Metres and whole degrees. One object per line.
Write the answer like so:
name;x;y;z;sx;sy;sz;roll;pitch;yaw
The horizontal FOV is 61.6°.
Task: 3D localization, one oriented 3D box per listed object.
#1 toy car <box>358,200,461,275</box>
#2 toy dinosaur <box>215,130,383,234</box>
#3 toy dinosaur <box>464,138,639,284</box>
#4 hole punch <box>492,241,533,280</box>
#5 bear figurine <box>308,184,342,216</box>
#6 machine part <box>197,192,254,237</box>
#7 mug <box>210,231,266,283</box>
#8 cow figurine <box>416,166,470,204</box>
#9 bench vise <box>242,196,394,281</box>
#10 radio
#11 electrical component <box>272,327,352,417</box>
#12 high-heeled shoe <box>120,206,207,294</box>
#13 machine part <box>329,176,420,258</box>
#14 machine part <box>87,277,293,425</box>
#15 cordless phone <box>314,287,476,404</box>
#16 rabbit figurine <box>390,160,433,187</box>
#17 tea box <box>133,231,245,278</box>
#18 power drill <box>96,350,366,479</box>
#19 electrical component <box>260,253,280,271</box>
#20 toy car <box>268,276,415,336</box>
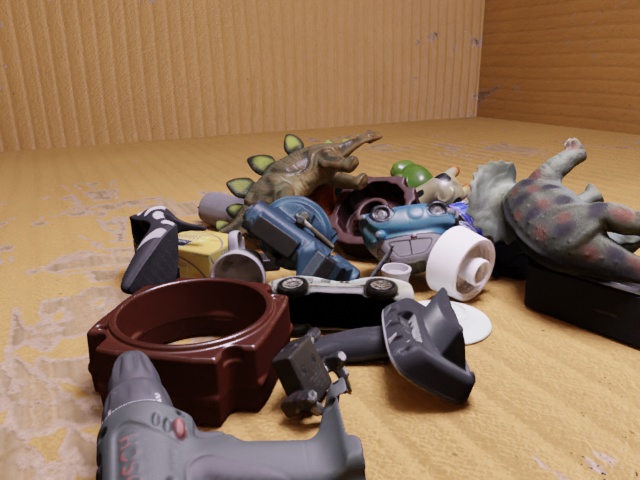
toy car;0.144;0.004;0.852;0.162;0.109;0.103;-6;61;14
toy dinosaur;-0.076;-0.087;1.025;0.471;0.104;0.199;-36;46;-13
toy dinosaur;0.334;-0.021;0.747;0.192;0.131;0.405;-28;28;6
hole punch;0.351;0.012;0.910;0.116;0.092;0.142;5;22;29
bear figurine;-0.028;-0.060;1.140;0.196;0.132;0.120;-12;-3;38
machine part;-0.180;-0.055;1.151;0.244;0.079;0.079;15;24;38
mug;-0.125;0.039;0.833;0.081;0.109;0.107;-14;7;1
cow figurine;0.196;-0.064;1.076;0.195;0.085;0.127;-29;2;37
bench vise;-0.007;0.007;0.854;0.224;0.128;0.240;24;14;5
radio;0.412;0.077;0.726;0.131;0.073;0.230;-16;24;-35
electrical component;-0.007;0.143;0.569;0.045;0.078;0.102;-19;3;29
high-heeled shoe;-0.269;0.008;0.790;0.145;0.086;0.249;5;21;12
machine part;0.103;-0.044;1.007;0.179;0.056;0.179;-17;46;18
machine part;-0.144;0.115;0.624;0.201;0.087;0.201;3;20;12
cordless phone;0.072;0.128;0.616;0.184;0.088;0.147;-11;18;7
rabbit figurine;0.180;-0.087;1.229;0.170;0.121;0.159;-25;31;-12
tea box;-0.223;0.026;0.922;0.170;0.068;0.098;9;21;25
power drill;-0.075;0.163;0.439;0.207;0.085;0.232;2;29;-14
electrical component;-0.099;0.038;0.951;0.063;0.021;0.094;-3;18;-8
toy car;0.024;0.087;0.714;0.202;0.073;0.056;0;22;8
